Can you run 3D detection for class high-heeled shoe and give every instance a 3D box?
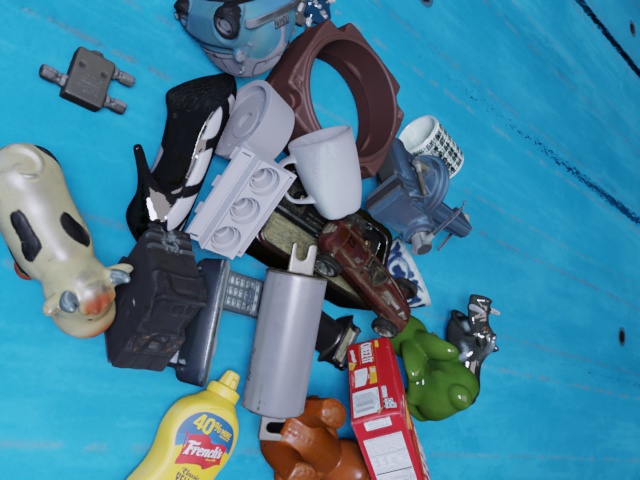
[{"bbox_3d":[-0.151,-0.097,0.651,0.249,0.086,0.145,-59,154,-45],"label":"high-heeled shoe"}]

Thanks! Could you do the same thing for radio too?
[{"bbox_3d":[-0.002,-0.002,0.756,0.229,0.073,0.131,34,65,-34],"label":"radio"}]

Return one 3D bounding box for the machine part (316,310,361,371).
[{"bbox_3d":[0.005,0.129,0.777,0.138,0.039,0.084,40,70,-33],"label":"machine part"}]

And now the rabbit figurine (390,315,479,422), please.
[{"bbox_3d":[0.156,0.192,0.839,0.121,0.159,0.170,-36,81,-3],"label":"rabbit figurine"}]

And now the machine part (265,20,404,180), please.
[{"bbox_3d":[0.024,-0.197,0.789,0.200,0.087,0.201,43,59,-30],"label":"machine part"}]

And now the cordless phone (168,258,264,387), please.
[{"bbox_3d":[-0.110,0.105,0.661,0.184,0.089,0.146,27,67,-56],"label":"cordless phone"}]

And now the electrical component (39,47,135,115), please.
[{"bbox_3d":[-0.253,-0.177,0.588,0.094,0.021,0.063,21,73,-37],"label":"electrical component"}]

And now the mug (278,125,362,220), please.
[{"bbox_3d":[0.004,-0.077,0.676,0.109,0.081,0.107,-28,111,-20],"label":"mug"}]

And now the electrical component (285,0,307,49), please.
[{"bbox_3d":[-0.059,-0.301,0.724,0.045,0.102,0.078,-4,114,-37],"label":"electrical component"}]

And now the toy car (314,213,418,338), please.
[{"bbox_3d":[0.071,0.052,0.732,0.202,0.053,0.089,49,55,-24],"label":"toy car"}]

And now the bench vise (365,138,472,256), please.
[{"bbox_3d":[0.172,-0.054,0.850,0.240,0.129,0.224,25,28,-37],"label":"bench vise"}]

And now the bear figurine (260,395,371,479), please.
[{"bbox_3d":[0.017,0.293,0.715,0.195,0.132,0.120,43,64,-23],"label":"bear figurine"}]

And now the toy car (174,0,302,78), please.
[{"bbox_3d":[-0.099,-0.252,0.658,0.109,0.162,0.102,-42,137,-35],"label":"toy car"}]

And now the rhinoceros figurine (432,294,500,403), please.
[{"bbox_3d":[0.255,0.188,0.940,0.073,0.112,0.190,16,84,-37],"label":"rhinoceros figurine"}]

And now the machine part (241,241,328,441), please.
[{"bbox_3d":[-0.043,0.122,0.652,0.079,0.079,0.243,12,90,-40],"label":"machine part"}]

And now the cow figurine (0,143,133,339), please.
[{"bbox_3d":[-0.250,0.002,0.507,0.085,0.127,0.194,-29,103,-36],"label":"cow figurine"}]

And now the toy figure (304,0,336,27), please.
[{"bbox_3d":[-0.035,-0.376,0.771,0.154,0.064,0.058,51,20,-31],"label":"toy figure"}]

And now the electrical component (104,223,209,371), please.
[{"bbox_3d":[-0.179,0.067,0.558,0.058,0.115,0.134,21,117,-38],"label":"electrical component"}]
